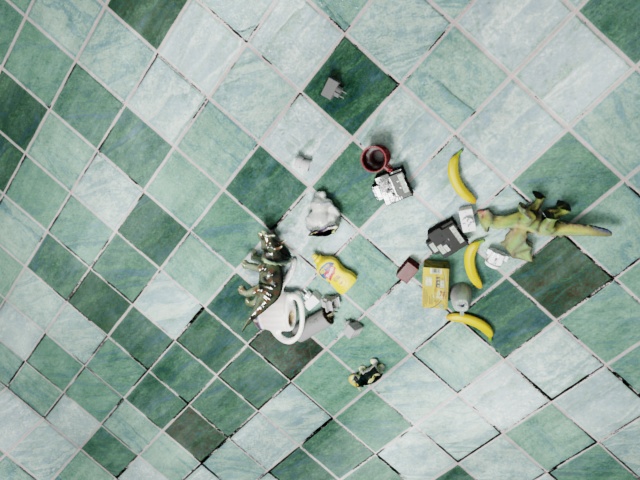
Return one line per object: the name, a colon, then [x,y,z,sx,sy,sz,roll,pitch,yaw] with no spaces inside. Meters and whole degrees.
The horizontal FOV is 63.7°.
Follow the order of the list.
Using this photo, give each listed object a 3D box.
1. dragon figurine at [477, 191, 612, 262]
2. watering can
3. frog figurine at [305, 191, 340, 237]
dragon figurine: [0.740,-0.024,1.763,0.411,0.125,0.237,26,132,6]
watering can: [-0.167,0.246,2.081,0.224,0.104,0.347,-3,91,22]
frog figurine: [0.006,-0.097,1.924,0.136,0.122,0.162,-22,67,29]
